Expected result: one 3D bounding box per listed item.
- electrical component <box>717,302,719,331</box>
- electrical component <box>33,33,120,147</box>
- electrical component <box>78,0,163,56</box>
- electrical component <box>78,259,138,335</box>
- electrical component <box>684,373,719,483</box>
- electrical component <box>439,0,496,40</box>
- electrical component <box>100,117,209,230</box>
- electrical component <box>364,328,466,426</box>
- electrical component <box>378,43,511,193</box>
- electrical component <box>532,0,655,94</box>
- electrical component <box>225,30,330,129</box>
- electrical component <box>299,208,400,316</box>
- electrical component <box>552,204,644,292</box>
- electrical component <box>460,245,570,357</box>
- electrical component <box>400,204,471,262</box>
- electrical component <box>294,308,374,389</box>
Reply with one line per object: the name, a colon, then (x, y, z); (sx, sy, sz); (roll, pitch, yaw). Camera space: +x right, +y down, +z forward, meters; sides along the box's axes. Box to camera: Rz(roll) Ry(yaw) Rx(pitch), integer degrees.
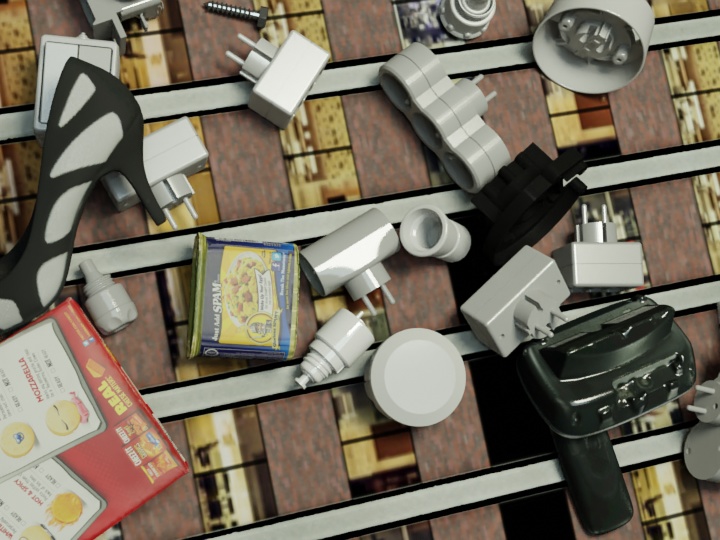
electrical component: (0.360, 0.048, 0.974); (0.055, 0.048, 0.066); (-2, 83, -4)
electrical component: (-0.229, -0.149, 0.872); (0.062, 0.061, 0.096); (4, 81, -11)
electrical component: (-0.203, -0.227, 0.899); (0.064, 0.042, 0.081); (-24, 88, -17)
electrical component: (-0.207, 0.020, 0.867); (0.035, 0.035, 0.061); (-30, 86, -14)
electrical component: (0.314, 0.116, 0.927); (0.074, 0.052, 0.138); (14, 102, -22)
electrical component: (0.100, -0.235, 0.951); (0.048, 0.062, 0.048); (2, 82, -11)
electrical component: (-0.161, -0.070, 0.882); (0.083, 0.047, 0.075); (-30, 89, -14)
electrical component: (0.044, 0.090, 0.899); (0.080, 0.051, 0.080); (2, 82, -11)
electrical component: (0.086, -0.142, 0.941); (0.074, 0.052, 0.138); (-38, 90, -14)
electrical component: (0.209, -0.209, 0.955); (0.099, 0.099, 0.064); (27, 72, -7)
electrical component: (-0.077, -0.171, 0.914); (0.077, 0.047, 0.065); (32, 77, -5)
electrical component: (0.000, 0.000, 0.907); (0.077, 0.044, 0.079); (-31, 89, -14)
electrical component: (0.209, -0.021, 0.951); (0.066, 0.047, 0.076); (0, 82, -12)
electrical component: (0.144, 0.033, 0.908); (0.083, 0.076, 0.047); (-43, 130, -11)
electrical component: (0.067, -0.028, 0.913); (0.044, 0.065, 0.044); (-5, 79, 28)
electrical component: (-0.023, 0.067, 0.895); (0.040, 0.040, 0.078); (45, 77, -2)
